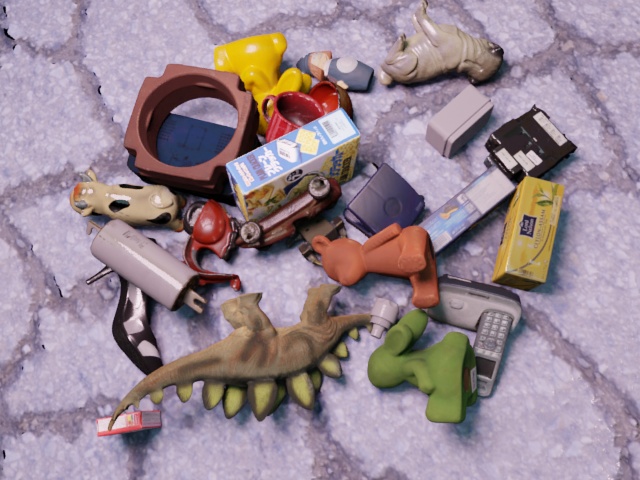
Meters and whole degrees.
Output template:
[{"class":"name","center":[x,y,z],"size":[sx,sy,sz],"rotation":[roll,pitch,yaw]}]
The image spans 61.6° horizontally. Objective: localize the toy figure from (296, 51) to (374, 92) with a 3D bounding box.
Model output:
[{"class":"toy figure","center":[0.026,-0.328,1.031],"size":[0.155,0.057,0.064],"rotation":[19,40,11]}]

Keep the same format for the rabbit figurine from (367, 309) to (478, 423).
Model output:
[{"class":"rabbit figurine","center":[0.147,0.197,0.843],"size":[0.170,0.121,0.159],"rotation":[-1,104,30]}]

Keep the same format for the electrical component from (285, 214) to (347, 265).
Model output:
[{"class":"electrical component","center":[-0.001,-0.004,0.957],"size":[0.102,0.045,0.078],"rotation":[-44,48,-10]}]

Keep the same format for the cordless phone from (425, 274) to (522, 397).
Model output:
[{"class":"cordless phone","center":[0.239,0.156,0.885],"size":[0.147,0.089,0.184],"rotation":[13,96,7]}]

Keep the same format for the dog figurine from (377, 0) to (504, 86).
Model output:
[{"class":"dog figurine","center":[0.224,-0.324,1.000],"size":[0.190,0.121,0.172],"rotation":[34,115,-5]}]

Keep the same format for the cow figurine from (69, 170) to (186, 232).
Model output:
[{"class":"cow figurine","center":[-0.349,-0.065,0.956],"size":[0.195,0.127,0.085],"rotation":[4,73,3]}]

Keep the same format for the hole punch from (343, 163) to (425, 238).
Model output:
[{"class":"hole punch","center":[0.113,-0.058,0.939],"size":[0.116,0.092,0.142],"rotation":[38,78,9]}]

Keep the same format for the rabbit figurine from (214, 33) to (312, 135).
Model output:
[{"class":"rabbit figurine","center":[-0.098,-0.287,1.006],"size":[0.162,0.122,0.173],"rotation":[-6,97,14]}]

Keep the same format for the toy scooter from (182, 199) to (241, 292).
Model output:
[{"class":"toy scooter","center":[-0.188,0.024,0.947],"size":[0.135,0.075,0.184],"rotation":[18,81,9]}]

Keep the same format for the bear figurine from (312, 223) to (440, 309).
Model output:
[{"class":"bear figurine","center":[0.084,0.041,0.866],"size":[0.196,0.120,0.132],"rotation":[-10,36,16]}]

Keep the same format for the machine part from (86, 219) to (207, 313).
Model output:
[{"class":"machine part","center":[-0.287,0.041,0.885],"size":[0.243,0.079,0.079],"rotation":[35,81,6]}]

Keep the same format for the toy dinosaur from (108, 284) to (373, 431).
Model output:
[{"class":"toy dinosaur","center":[-0.096,0.182,0.857],"size":[0.471,0.105,0.198],"rotation":[-9,78,-14]}]

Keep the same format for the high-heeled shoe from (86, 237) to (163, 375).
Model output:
[{"class":"high-heeled shoe","center":[-0.301,0.117,0.951],"size":[0.145,0.086,0.248],"rotation":[-33,93,-35]}]

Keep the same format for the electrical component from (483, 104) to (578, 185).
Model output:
[{"class":"electrical component","center":[0.364,-0.159,0.959],"size":[0.134,0.058,0.115],"rotation":[-33,74,-4]}]

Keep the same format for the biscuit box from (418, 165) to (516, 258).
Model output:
[{"class":"biscuit box","center":[0.242,-0.041,0.935],"size":[0.203,0.062,0.059],"rotation":[-38,77,-5]}]

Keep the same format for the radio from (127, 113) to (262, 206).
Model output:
[{"class":"radio","center":[-0.231,-0.152,0.998],"size":[0.230,0.073,0.131],"rotation":[14,78,10]}]

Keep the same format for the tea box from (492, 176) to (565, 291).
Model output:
[{"class":"tea box","center":[0.347,-0.008,0.901],"size":[0.068,0.098,0.169],"rotation":[14,76,7]}]

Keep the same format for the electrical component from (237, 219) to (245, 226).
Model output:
[{"class":"electrical component","center":[-0.111,-0.039,0.984],"size":[0.094,0.021,0.063],"rotation":[8,76,7]}]

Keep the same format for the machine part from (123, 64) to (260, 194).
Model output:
[{"class":"machine part","center":[-0.215,-0.189,0.923],"size":[0.201,0.087,0.201],"rotation":[11,76,7]}]

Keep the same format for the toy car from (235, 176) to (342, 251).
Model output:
[{"class":"toy car","center":[-0.050,-0.038,0.915],"size":[0.202,0.089,0.053],"rotation":[-34,78,1]}]
